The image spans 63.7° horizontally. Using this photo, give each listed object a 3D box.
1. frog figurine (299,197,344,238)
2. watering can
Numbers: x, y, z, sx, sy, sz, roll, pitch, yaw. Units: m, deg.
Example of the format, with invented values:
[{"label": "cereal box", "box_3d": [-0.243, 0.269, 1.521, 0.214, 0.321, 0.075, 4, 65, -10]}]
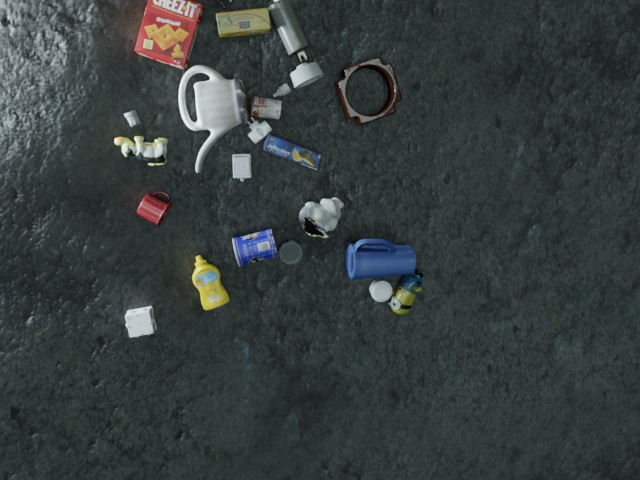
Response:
[{"label": "frog figurine", "box_3d": [0.006, -0.092, 1.832, 0.137, 0.120, 0.163, 34, 57, -5]}, {"label": "watering can", "box_3d": [-0.344, -0.406, 1.711, 0.225, 0.105, 0.345, -8, 99, -7]}]
